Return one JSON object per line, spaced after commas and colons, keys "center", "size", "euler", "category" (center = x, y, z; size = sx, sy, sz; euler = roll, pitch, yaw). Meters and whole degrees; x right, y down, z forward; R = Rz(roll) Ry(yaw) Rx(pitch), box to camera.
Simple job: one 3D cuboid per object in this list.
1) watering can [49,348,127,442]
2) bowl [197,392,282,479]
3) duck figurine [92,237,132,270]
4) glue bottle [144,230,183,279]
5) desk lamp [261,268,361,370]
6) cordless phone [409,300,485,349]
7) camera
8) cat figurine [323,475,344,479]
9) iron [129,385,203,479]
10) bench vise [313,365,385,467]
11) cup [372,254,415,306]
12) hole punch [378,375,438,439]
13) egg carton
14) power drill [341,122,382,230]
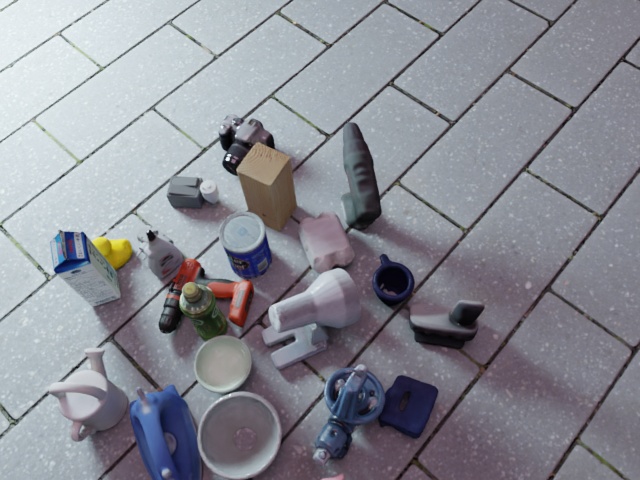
{"center": [-0.464, 0.303, 1.134], "size": [0.101, 0.194, 0.172], "euler": [-16, 63, -6], "category": "watering can"}
{"center": [-0.155, 0.395, 1.145], "size": [0.167, 0.075, 0.167], "euler": [-1, 62, 1], "category": "bowl"}
{"center": [-0.499, 0.022, 1.343], "size": [0.105, 0.086, 0.077], "euler": [-27, 65, -12], "category": "duck figurine"}
{"center": [-0.362, 0.024, 1.289], "size": [0.037, 0.173, 0.078], "euler": [37, 69, 19], "category": "glue bottle"}
{"center": [-0.022, 0.164, 1.183], "size": [0.203, 0.214, 0.117], "euler": [-24, 64, -10], "category": "desk lamp"}
{"center": [0.264, 0.153, 1.197], "size": [0.147, 0.185, 0.094], "euler": [4, 62, 4], "category": "cordless phone"}
{"center": [-0.206, -0.243, 1.465], "size": [0.143, 0.101, 0.137], "euler": [24, 66, 14], "category": "camera"}
{"center": [-0.005, 0.490, 1.067], "size": [0.128, 0.118, 0.067], "euler": [-22, 64, -9], "category": "cat figurine"}
{"center": [-0.299, 0.405, 1.106], "size": [0.119, 0.141, 0.258], "euler": [-23, 64, -10], "category": "iron"}
{"center": [0.060, 0.328, 1.091], "size": [0.121, 0.220, 0.207], "euler": [10, 63, 7], "category": "bench vise"}
{"center": [0.156, 0.097, 1.280], "size": [0.092, 0.095, 0.117], "euler": [-17, 63, -7], "category": "cup"}
{"center": [0.176, 0.335, 1.157], "size": [0.101, 0.091, 0.109], "euler": [23, 65, 13], "category": "hole punch"}
{"center": [0.012, 0.005, 1.347], "size": [0.107, 0.069, 0.150], "euler": [-20, 64, -8], "category": "egg carton"}
{"center": [0.089, -0.128, 1.336], "size": [0.075, 0.208, 0.229], "euler": [-11, 63, -4], "category": "power drill"}
